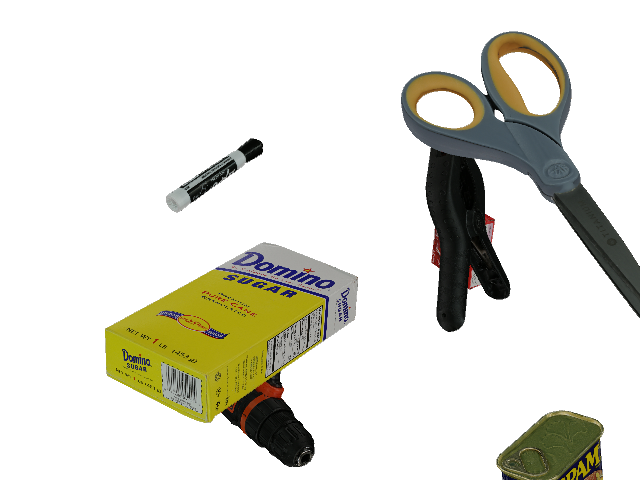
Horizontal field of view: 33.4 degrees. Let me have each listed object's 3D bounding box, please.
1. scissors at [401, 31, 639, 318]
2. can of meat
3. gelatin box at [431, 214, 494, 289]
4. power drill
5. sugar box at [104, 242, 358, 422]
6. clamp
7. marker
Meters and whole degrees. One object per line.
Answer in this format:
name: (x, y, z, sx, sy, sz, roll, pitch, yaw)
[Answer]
scissors: (0.092, -0.031, 0.509, 0.096, 0.201, 0.016, -9, -42, 5)
can of meat: (0.199, 0.208, 0.907, 0.058, 0.084, 0.101, 12, 30, 42)
gelatin box: (0.166, 0.002, 1.258, 0.030, 0.089, 0.073, -15, 33, -29)
power drill: (-0.041, 0.115, 1.097, 0.057, 0.188, 0.185, 13, 16, -44)
sugar box: (-0.059, 0.059, 0.764, 0.093, 0.048, 0.175, 20, 34, 29)
clamp: (0.121, -0.006, 0.941, 0.039, 0.171, 0.120, -10, 15, 29)
marker: (-0.099, -0.065, 1.025, 0.020, 0.020, 0.120, 0, 31, 49)
